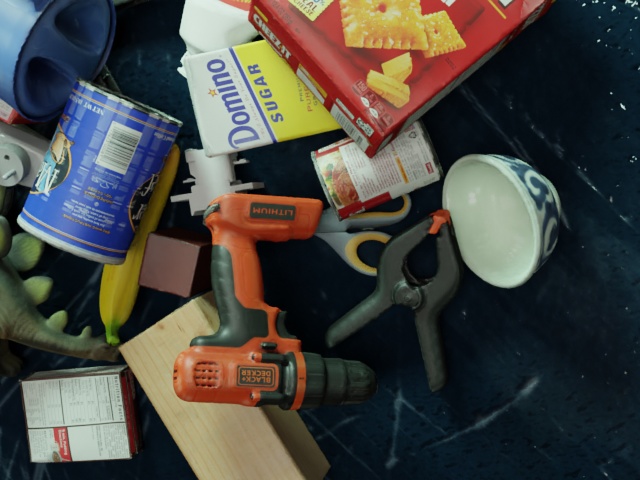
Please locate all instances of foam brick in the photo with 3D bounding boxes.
[{"bbox_3d":[-0.131,0.020,1.006,0.053,0.078,0.051,15,97,10],"label":"foam brick"}]

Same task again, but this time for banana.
[{"bbox_3d":[-0.174,0.002,1.022,0.037,0.070,0.198,16,88,-35],"label":"banana"}]

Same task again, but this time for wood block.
[{"bbox_3d":[-0.087,0.159,1.005,0.090,0.090,0.206,-32,89,13],"label":"wood block"}]

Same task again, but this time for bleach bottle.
[{"bbox_3d":[-0.044,-0.246,0.968,0.102,0.068,0.251,38,104,9],"label":"bleach bottle"}]

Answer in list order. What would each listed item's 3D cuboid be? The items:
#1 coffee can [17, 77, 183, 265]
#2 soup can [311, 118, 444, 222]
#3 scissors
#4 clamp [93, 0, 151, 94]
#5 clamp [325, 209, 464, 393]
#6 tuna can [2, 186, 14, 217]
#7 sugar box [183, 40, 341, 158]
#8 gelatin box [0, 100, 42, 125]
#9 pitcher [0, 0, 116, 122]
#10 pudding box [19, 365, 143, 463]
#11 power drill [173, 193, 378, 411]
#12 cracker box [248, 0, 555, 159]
[{"bbox_3d":[-0.197,-0.061,0.960,0.103,0.102,0.140,25,95,9],"label":"coffee can"},{"bbox_3d":[0.051,-0.066,0.951,0.102,0.068,0.068,-23,91,5],"label":"soup can"},{"bbox_3d":[-0.007,0.001,1.009,0.202,0.016,0.096,-15,93,14],"label":"scissors"},{"bbox_3d":[-0.234,-0.198,1.026,0.210,0.036,0.164,17,100,12],"label":"clamp"},{"bbox_3d":[0.073,0.050,0.976,0.120,0.039,0.171,12,106,5],"label":"clamp"},{"bbox_3d":[-0.353,-0.051,1.069,0.086,0.033,0.086,1,96,12],"label":"tuna can"},{"bbox_3d":[-0.027,-0.137,0.955,0.176,0.048,0.093,-14,98,-8],"label":"sugar box"},{"bbox_3d":[-0.312,-0.143,1.030,0.089,0.073,0.030,28,100,8],"label":"gelatin box"},{"bbox_3d":[-0.316,-0.224,0.956,0.243,0.144,0.149,30,110,15],"label":"pitcher"},{"bbox_3d":[-0.238,0.174,1.066,0.113,0.039,0.090,-5,93,11],"label":"pudding box"},{"bbox_3d":[-0.036,0.057,0.948,0.184,0.057,0.187,5,76,-19],"label":"power drill"},{"bbox_3d":[0.071,-0.201,0.903,0.213,0.072,0.164,-40,87,-11],"label":"cracker box"}]
